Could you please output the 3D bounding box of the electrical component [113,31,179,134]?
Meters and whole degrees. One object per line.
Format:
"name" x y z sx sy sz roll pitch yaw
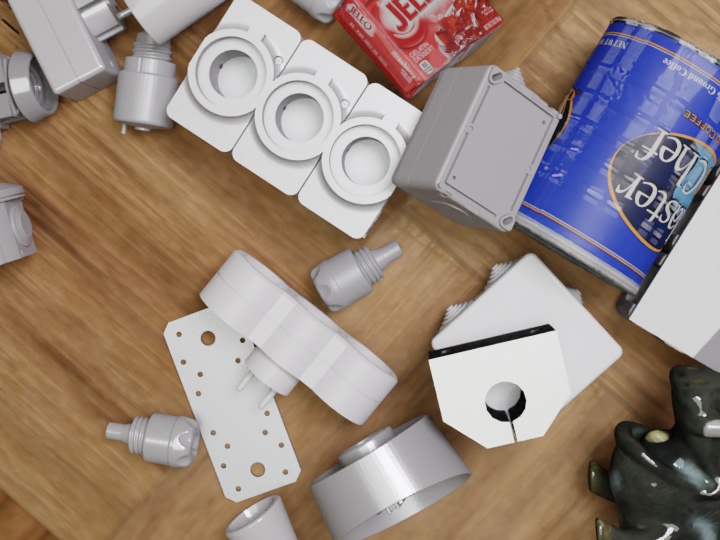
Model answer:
"electrical component" -0.140 -0.128 0.714 0.040 0.040 0.078 8 94 3

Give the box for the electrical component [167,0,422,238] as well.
"electrical component" -0.037 -0.097 0.699 0.150 0.061 0.089 33 95 1

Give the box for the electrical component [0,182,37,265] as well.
"electrical component" -0.257 -0.025 0.708 0.080 0.080 0.051 -14 98 4

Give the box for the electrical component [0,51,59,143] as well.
"electrical component" -0.236 -0.119 0.718 0.055 0.048 0.066 -10 93 11

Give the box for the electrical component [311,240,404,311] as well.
"electrical component" 0.000 0.000 0.716 0.061 0.035 0.035 -30 91 2

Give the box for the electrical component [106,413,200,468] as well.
"electrical component" -0.142 0.114 0.731 0.061 0.035 0.035 8 94 5

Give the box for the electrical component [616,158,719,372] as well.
"electrical component" 0.243 -0.012 0.687 0.089 0.061 0.150 31 95 1

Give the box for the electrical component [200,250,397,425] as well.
"electrical component" -0.051 0.057 0.711 0.138 0.052 0.073 39 94 -3

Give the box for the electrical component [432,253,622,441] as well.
"electrical component" 0.107 0.048 0.705 0.100 0.048 0.099 -43 90 5

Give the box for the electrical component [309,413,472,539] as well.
"electrical component" 0.019 0.138 0.694 0.099 0.099 0.064 -31 85 5

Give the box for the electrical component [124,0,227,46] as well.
"electrical component" -0.107 -0.184 0.690 0.077 0.079 0.043 -34 102 5

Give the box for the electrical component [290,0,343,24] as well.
"electrical component" -0.036 -0.192 0.707 0.061 0.035 0.035 36 95 3

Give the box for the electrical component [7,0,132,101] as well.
"electrical component" -0.180 -0.167 0.711 0.076 0.047 0.083 -26 91 5

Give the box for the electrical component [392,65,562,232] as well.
"electrical component" 0.070 -0.079 0.650 0.062 0.061 0.096 29 82 -30

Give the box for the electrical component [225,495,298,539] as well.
"electrical component" -0.056 0.191 0.728 0.044 0.044 0.065 -32 96 5
